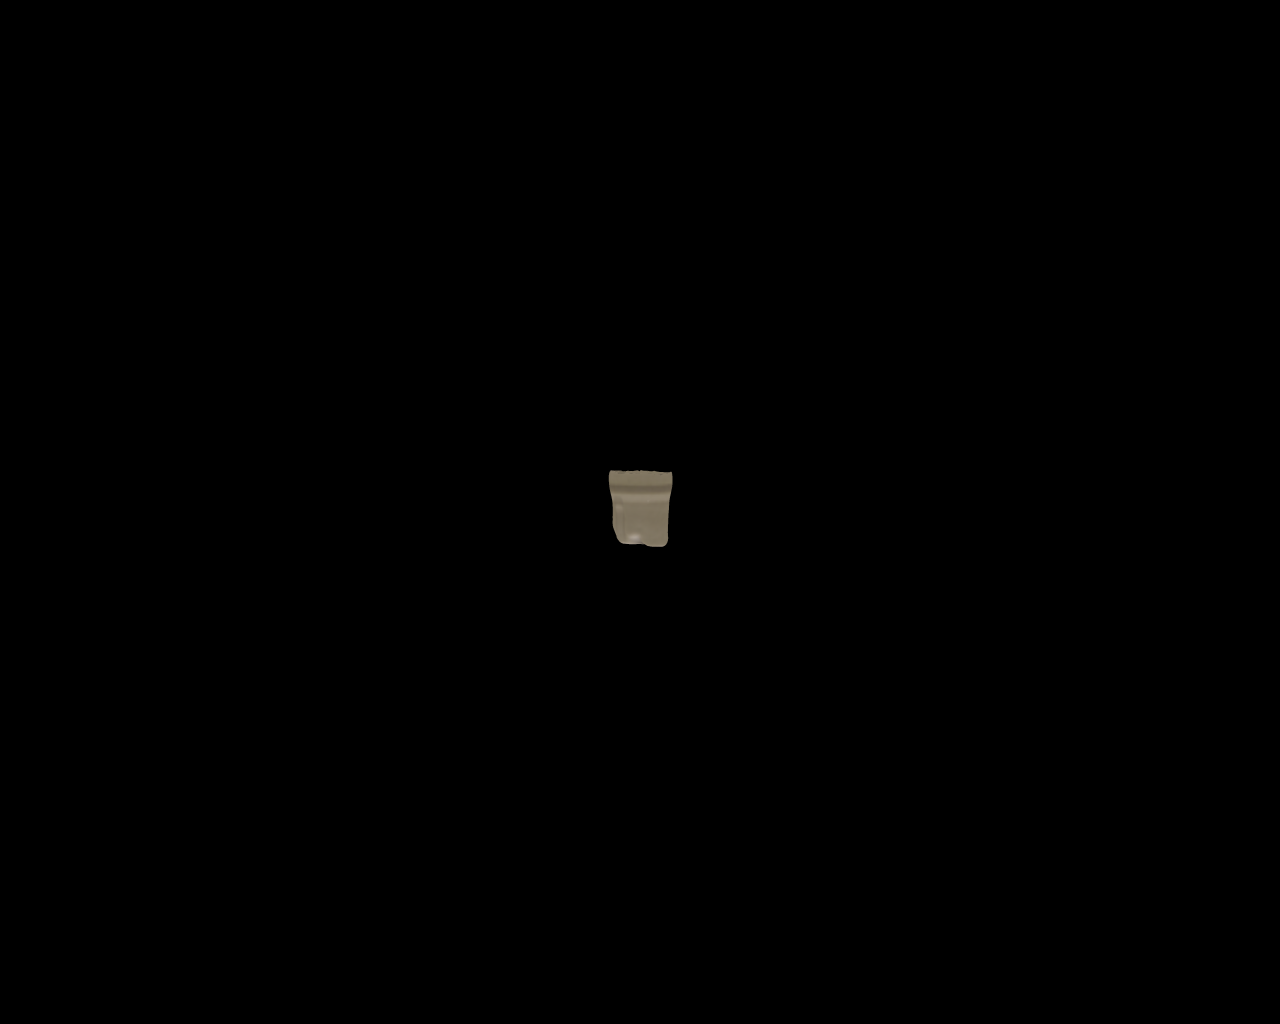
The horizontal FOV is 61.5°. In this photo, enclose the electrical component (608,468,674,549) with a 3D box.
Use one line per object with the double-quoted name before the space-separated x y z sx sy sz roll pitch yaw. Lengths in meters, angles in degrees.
"electrical component" 0.001 -0.003 0.650 0.040 0.046 0.040 0 5 0
